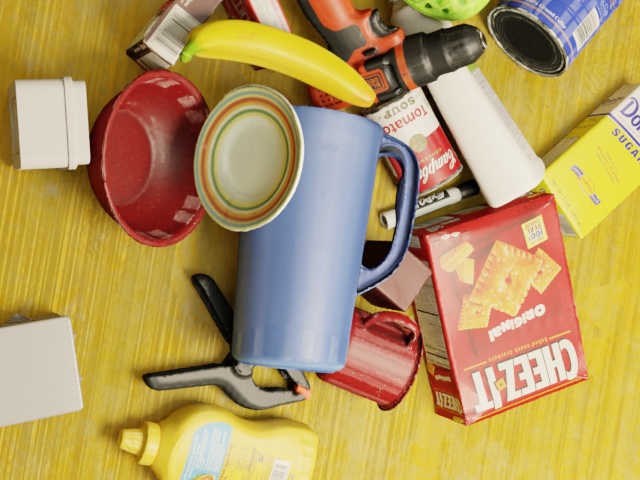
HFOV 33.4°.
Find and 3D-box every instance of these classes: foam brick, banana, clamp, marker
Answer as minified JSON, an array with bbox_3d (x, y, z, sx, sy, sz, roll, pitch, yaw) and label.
[{"bbox_3d":[0.068,0.036,1.089,0.051,0.078,0.053,40,78,-18],"label":"foam brick"},{"bbox_3d":[-0.042,-0.163,0.964,0.197,0.037,0.069,8,56,-28],"label":"banana"},{"bbox_3d":[-0.080,0.108,1.054,0.171,0.039,0.120,20,90,-27],"label":"clamp"},{"bbox_3d":[0.120,-0.039,1.137,0.121,0.020,0.020,-21,101,-20],"label":"marker"}]

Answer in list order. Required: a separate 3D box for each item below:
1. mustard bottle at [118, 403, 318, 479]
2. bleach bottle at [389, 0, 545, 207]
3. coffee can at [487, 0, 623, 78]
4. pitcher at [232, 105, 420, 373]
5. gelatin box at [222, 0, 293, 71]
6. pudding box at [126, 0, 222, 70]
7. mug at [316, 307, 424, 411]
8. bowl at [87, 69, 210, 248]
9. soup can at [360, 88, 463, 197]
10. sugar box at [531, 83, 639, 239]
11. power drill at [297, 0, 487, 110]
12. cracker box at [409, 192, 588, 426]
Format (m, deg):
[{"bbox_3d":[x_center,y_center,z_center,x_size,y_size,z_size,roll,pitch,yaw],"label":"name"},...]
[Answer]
[{"bbox_3d":[-0.103,0.210,1.039,0.191,0.058,0.096,16,97,-22],"label":"mustard bottle"},{"bbox_3d":[0.144,-0.160,1.109,0.068,0.102,0.251,-30,96,17],"label":"bleach bottle"},{"bbox_3d":[0.261,-0.259,1.137,0.102,0.103,0.140,45,77,-18],"label":"coffee can"},{"bbox_3d":[-0.007,0.001,1.009,0.144,0.149,0.243,12,82,-49],"label":"pitcher"},{"bbox_3d":[-0.059,-0.210,1.024,0.030,0.073,0.089,-30,104,-17],"label":"gelatin box"},{"bbox_3d":[-0.127,-0.210,0.988,0.039,0.090,0.113,40,79,-17],"label":"pudding box"},{"bbox_3d":[0.052,0.109,1.072,0.081,0.117,0.093,23,46,-17],"label":"mug"},{"bbox_3d":[-0.162,-0.075,0.978,0.161,0.055,0.162,-12,104,-58],"label":"bowl"},{"bbox_3d":[0.094,-0.103,1.097,0.068,0.069,0.102,-34,104,-17],"label":"soup can"},{"bbox_3d":[0.319,-0.090,1.202,0.176,0.048,0.093,-40,106,-14],"label":"sugar box"},{"bbox_3d":[0.046,-0.222,1.012,0.185,0.057,0.187,-16,117,21],"label":"power drill"},{"bbox_3d":[0.188,0.070,1.143,0.164,0.072,0.214,-17,100,-20],"label":"cracker box"}]
